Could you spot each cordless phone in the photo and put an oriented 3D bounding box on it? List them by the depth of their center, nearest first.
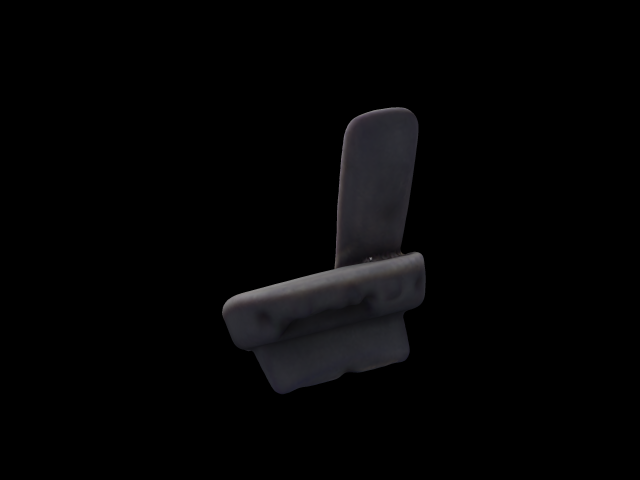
[{"bbox_3d":[0.004,0.001,0.400,0.148,0.185,0.093,-14,32,-23],"label":"cordless phone"}]
